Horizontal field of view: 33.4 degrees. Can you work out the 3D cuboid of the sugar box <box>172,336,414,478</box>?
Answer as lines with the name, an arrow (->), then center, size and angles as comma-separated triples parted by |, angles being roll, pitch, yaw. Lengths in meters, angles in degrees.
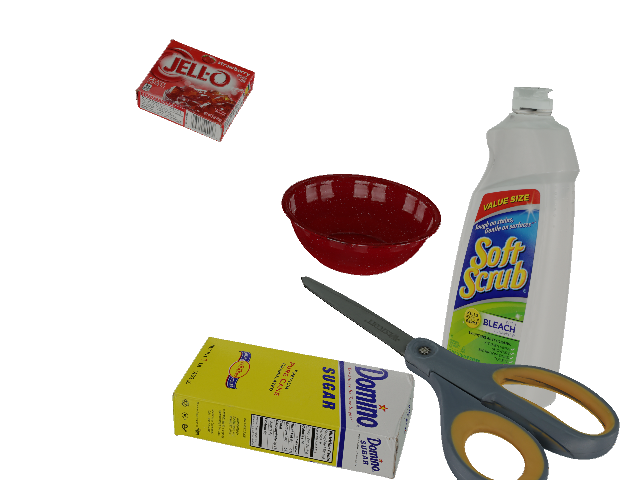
sugar box -> -0.019, 0.128, 0.839 | 0.176, 0.048, 0.093 | 7, 26, 11

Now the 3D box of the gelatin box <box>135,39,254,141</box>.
gelatin box -> -0.117, -0.142, 0.998 | 0.089, 0.073, 0.030 | 23, -33, 6

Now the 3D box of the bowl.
bowl -> 0.038, -0.011, 1.083 | 0.162, 0.055, 0.162 | 5, 28, -3

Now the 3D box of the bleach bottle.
bleach bottle -> 0.150, 0.004, 0.851 | 0.103, 0.251, 0.067 | 13, 15, 41

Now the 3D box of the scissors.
scissors -> 0.052, 0.075, 0.557 | 0.202, 0.016, 0.096 | 19, 42, 26
